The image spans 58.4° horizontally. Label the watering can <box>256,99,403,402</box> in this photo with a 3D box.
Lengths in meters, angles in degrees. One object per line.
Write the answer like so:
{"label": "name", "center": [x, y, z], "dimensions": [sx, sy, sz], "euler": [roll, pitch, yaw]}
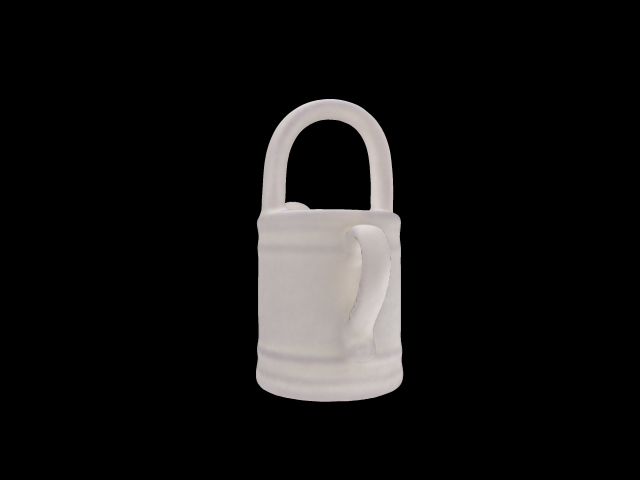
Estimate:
{"label": "watering can", "center": [0.002, 0.001, 0.399], "dimensions": [0.101, 0.194, 0.172], "euler": [0, 0, -42]}
